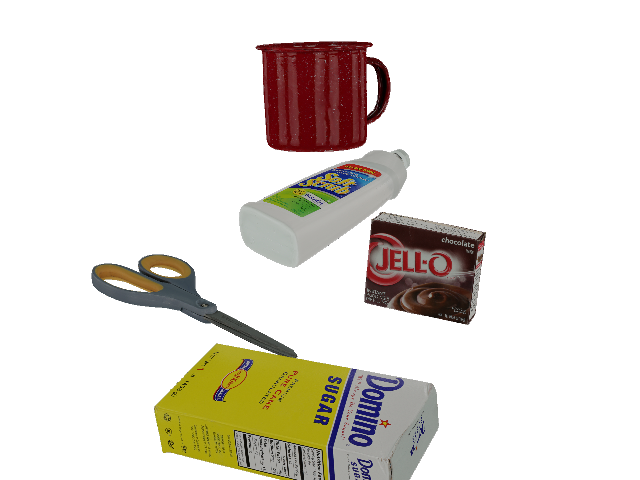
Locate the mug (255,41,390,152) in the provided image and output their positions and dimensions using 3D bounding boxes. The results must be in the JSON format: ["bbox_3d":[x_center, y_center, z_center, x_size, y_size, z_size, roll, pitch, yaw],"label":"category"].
[{"bbox_3d":[0.006,-0.117,0.858,0.117,0.081,0.093,-10,15,-33],"label":"mug"}]

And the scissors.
[{"bbox_3d":[-0.094,0.050,0.887,0.202,0.016,0.096,16,24,17],"label":"scissors"}]

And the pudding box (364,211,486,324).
[{"bbox_3d":[0.103,0.026,1.063,0.114,0.090,0.039,10,21,17],"label":"pudding box"}]

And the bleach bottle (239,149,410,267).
[{"bbox_3d":[0.020,-0.057,1.350,0.103,0.068,0.250,25,43,34],"label":"bleach bottle"}]

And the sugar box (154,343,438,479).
[{"bbox_3d":[-0.016,0.122,0.738,0.176,0.048,0.093,5,28,24],"label":"sugar box"}]
